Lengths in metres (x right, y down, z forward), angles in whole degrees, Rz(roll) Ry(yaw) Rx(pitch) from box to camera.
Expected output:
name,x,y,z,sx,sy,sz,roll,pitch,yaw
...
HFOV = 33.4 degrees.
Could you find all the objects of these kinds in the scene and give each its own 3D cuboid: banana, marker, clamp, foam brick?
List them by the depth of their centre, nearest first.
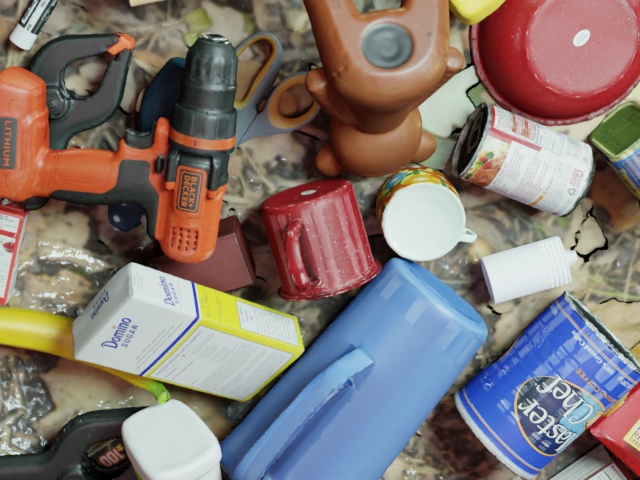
name,x,y,z,sx,sy,sz,roll,pitch,yaw
marker,-0.212,-0.208,0.861,0.020,0.020,0.121,33,105,-13
clamp,-0.229,-0.119,0.882,0.120,0.039,0.171,40,100,-20
foam brick,-0.101,0.019,0.927,0.078,0.053,0.051,-17,110,4
banana,-0.220,0.091,0.939,0.197,0.069,0.037,19,95,-4
clamp,-0.221,0.227,0.988,0.210,0.036,0.164,-29,110,7

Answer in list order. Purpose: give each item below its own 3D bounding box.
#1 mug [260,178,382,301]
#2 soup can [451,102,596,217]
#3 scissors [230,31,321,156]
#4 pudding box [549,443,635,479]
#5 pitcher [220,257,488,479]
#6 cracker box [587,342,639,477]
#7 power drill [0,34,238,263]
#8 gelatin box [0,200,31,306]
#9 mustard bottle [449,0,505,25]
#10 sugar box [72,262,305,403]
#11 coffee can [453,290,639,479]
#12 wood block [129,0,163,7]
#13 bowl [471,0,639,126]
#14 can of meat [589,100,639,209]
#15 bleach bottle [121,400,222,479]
name,x,y,z,sx,sy,sz,roll,pitch,yaw
mug,-0.006,0.001,0.895,0.093,0.117,0.081,-10,106,22
soup can,0.171,-0.067,0.902,0.102,0.068,0.068,20,107,-10
scissors,-0.064,-0.078,0.914,0.096,0.016,0.202,19,107,-8
pudding box,0.260,0.264,1.037,0.113,0.039,0.090,-38,106,8
pitcher,0.028,0.136,0.925,0.145,0.149,0.243,35,100,-20
cracker box,0.369,0.143,0.982,0.164,0.072,0.214,43,102,-15
power drill,-0.159,-0.082,0.832,0.187,0.057,0.184,12,111,4
gelatin box,-0.297,0.004,0.925,0.073,0.030,0.089,15,108,-6
mustard bottle,0.165,-0.261,0.834,0.192,0.058,0.096,-36,79,8
sugar box,-0.111,0.082,0.907,0.176,0.048,0.093,24,127,-34
coffee can,0.204,0.130,0.953,0.102,0.103,0.140,41,102,-15
wood block,-0.051,-0.249,0.817,0.206,0.090,0.091,-11,110,1
bowl,0.208,-0.167,0.875,0.162,0.055,0.162,-1,109,-3
can of meat,0.276,-0.063,0.891,0.057,0.102,0.084,-41,104,11
bleach bottle,-0.113,0.269,0.962,0.068,0.103,0.251,-23,123,-22
